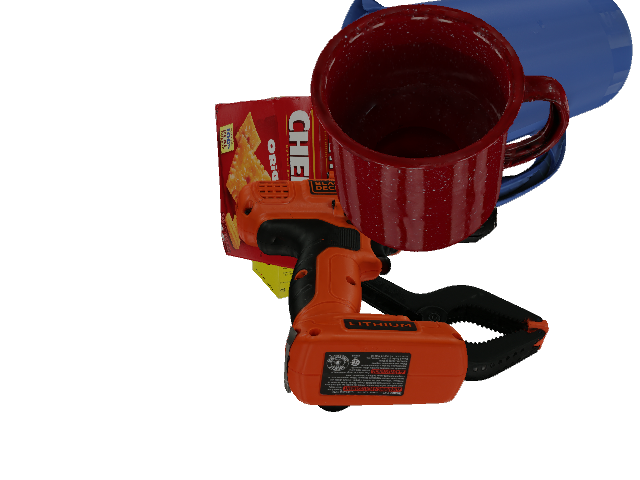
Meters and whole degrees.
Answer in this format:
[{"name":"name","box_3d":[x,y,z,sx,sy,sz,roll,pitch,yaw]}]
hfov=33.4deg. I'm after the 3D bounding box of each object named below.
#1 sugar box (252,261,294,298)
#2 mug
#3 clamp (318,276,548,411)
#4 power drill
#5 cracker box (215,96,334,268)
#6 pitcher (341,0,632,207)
[{"name":"sugar box","box_3d":[-0.051,-0.030,1.259,0.048,0.176,0.093,-13,26,-21]},{"name":"mug","box_3d":[0.057,-0.050,0.497,0.117,0.093,0.081,-10,-33,-1]},{"name":"clamp","box_3d":[0.089,0.085,0.910,0.210,0.164,0.036,8,-42,-1]},{"name":"power drill","box_3d":[0.040,0.023,0.691,0.184,0.057,0.187,-1,36,-6]},{"name":"cracker box","box_3d":[-0.028,-0.058,1.046,0.072,0.164,0.214,-6,8,-29]},{"name":"pitcher","box_3d":[0.140,-0.126,0.855,0.242,0.149,0.145,-18,34,-34]}]
